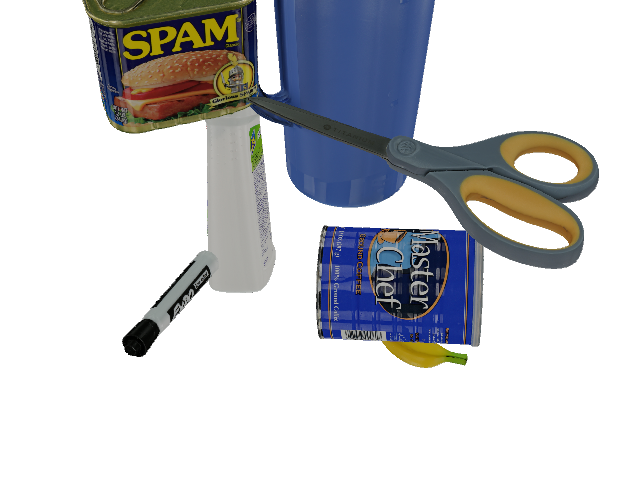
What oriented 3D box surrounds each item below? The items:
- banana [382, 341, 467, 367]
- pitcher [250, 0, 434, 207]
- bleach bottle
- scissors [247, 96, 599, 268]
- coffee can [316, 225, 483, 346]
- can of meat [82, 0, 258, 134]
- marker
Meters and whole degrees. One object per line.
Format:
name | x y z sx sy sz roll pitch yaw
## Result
banana | 0.093 0.096 1.217 0.069 0.037 0.198 6 23 -24
pitcher | 0.015 -0.145 0.864 0.149 0.243 0.145 12 43 12
bleach bottle | -0.085 -0.078 1.075 0.068 0.251 0.102 1 26 4
scissors | 0.064 -0.053 0.585 0.202 0.016 0.096 35 57 25
coffee can | 0.072 0.040 0.945 0.140 0.103 0.102 2 0 7
can of meat | -0.087 -0.118 0.642 0.102 0.084 0.057 -13 47 -14
marker | -0.107 0.045 0.770 0.020 0.020 0.121 0 29 25
